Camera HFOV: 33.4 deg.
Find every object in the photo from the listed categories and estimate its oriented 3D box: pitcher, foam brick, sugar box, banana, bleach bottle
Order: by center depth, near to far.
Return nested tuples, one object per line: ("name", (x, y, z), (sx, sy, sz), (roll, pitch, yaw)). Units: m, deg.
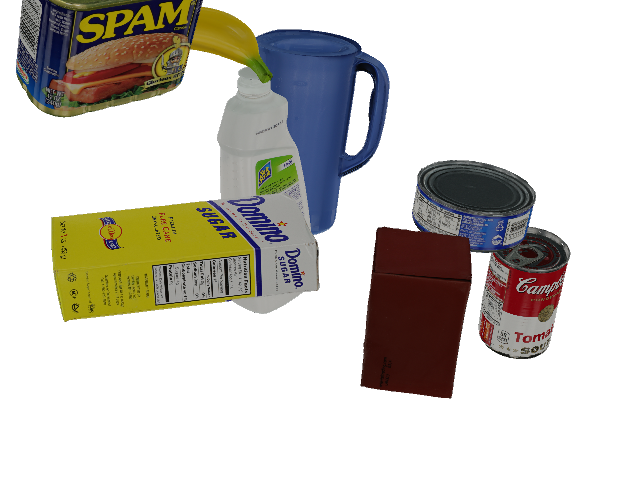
("foam brick", (0.052, 0.039, 0.586), (0.053, 0.078, 0.051), (7, 31, 3))
("sugar box", (-0.096, 0.008, 0.746), (0.176, 0.048, 0.093), (-9, 27, -11))
("banana", (-0.140, -0.174, 0.928), (0.197, 0.069, 0.037), (0, -33, -3))
("bleach bottle", (-0.053, -0.054, 1.053), (0.068, 0.251, 0.102), (24, 41, 32))
("pitcher", (-0.015, -0.131, 1.318), (0.144, 0.243, 0.149), (-10, 27, -29))

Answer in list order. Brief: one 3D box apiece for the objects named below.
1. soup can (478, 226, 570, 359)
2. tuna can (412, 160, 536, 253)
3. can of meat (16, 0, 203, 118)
("soup can", (0.182, 0.048, 0.966), (0.068, 0.102, 0.068), (2, 34, -2))
("tuna can", (0.110, -0.025, 0.773), (0.086, 0.034, 0.086), (6, 28, -3))
("can of meat", (-0.117, -0.122, 0.595), (0.101, 0.057, 0.084), (-19, -30, -33))
